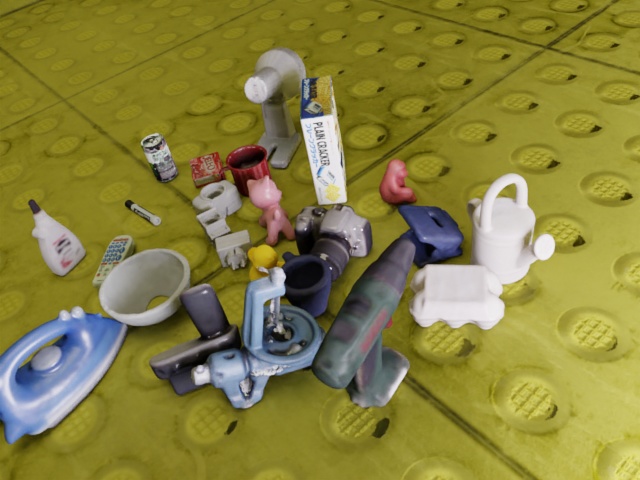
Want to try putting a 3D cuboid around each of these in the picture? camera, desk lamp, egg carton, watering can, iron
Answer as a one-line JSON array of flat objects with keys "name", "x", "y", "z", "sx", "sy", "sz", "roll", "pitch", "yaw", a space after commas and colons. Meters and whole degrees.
[{"name": "camera", "x": 0.010, "y": 0.004, "z": 1.052, "sx": 0.142, "sy": 0.101, "sz": 0.137, "roll": 10, "pitch": 48, "yaw": 22}, {"name": "desk lamp", "x": -0.105, "y": -0.311, "z": 1.324, "sx": 0.117, "sy": 0.214, "sz": 0.203, "roll": 5, "pitch": 46, "yaw": 18}, {"name": "egg carton", "x": 0.221, "y": 0.093, "z": 0.935, "sx": 0.150, "sy": 0.069, "sz": 0.107, "roll": -1, "pitch": 44, "yaw": 12}, {"name": "watering can", "x": 0.309, "y": -0.023, "z": 0.945, "sx": 0.172, "sy": 0.194, "sz": 0.101, "roll": 23, "pitch": 54, "yaw": 32}, {"name": "iron", "x": -0.437, "y": 0.188, "z": 0.930, "sx": 0.118, "sy": 0.142, "sz": 0.259, "roll": 20, "pitch": 52, "yaw": 30}]

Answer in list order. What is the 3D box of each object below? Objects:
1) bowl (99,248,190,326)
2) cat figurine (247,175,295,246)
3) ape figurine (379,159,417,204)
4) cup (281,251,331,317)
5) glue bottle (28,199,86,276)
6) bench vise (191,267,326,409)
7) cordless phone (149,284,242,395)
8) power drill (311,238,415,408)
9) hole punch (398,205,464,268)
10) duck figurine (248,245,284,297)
[{"name": "bowl", "x": -0.308, "y": 0.098, "z": 1.044, "sx": 0.167, "sy": 0.075, "sz": 0.167, "roll": -6, "pitch": 43, "yaw": 6}, {"name": "cat figurine", "x": -0.100, "y": -0.071, "z": 1.142, "sx": 0.067, "sy": 0.118, "sz": 0.127, "roll": -21, "pitch": 44, "yaw": -9}, {"name": "ape figurine", "x": 0.156, "y": -0.122, "z": 1.157, "sx": 0.076, "sy": 0.092, "sz": 0.078, "roll": -1, "pitch": 44, "yaw": 11}, {"name": "cup", "x": -0.028, "y": 0.080, "z": 0.985, "sx": 0.092, "sy": 0.095, "sz": 0.117, "roll": -28, "pitch": 45, "yaw": -16}, {"name": "glue bottle", "x": -0.533, "y": -0.012, "z": 1.137, "sx": 0.037, "sy": 0.173, "sz": 0.078, "roll": 12, "pitch": 48, "yaw": 24}, {"name": "bench vise", "x": -0.088, "y": 0.148, "z": 0.836, "sx": 0.208, "sy": 0.220, "sz": 0.121, "roll": -38, "pitch": 49, "yaw": -25}, {"name": "cordless phone", "x": -0.206, "y": 0.143, "z": 0.893, "sx": 0.148, "sy": 0.185, "sz": 0.094, "roll": -23, "pitch": 44, "yaw": -12}, {"name": "power drill", "x": 0.076, "y": 0.135, "z": 0.821, "sx": 0.075, "sy": 0.209, "sz": 0.230, "roll": 19, "pitch": 51, "yaw": 29}, {"name": "hole punch", "x": 0.201, "y": -0.021, "z": 1.042, "sx": 0.101, "sy": 0.091, "sz": 0.108, "roll": -20, "pitch": 44, "yaw": -8}, {"name": "duck figurine", "x": -0.091, "y": 0.049, "z": 1.038, "sx": 0.104, "sy": 0.086, "sz": 0.078, "roll": 28, "pitch": 56, "yaw": 34}]
